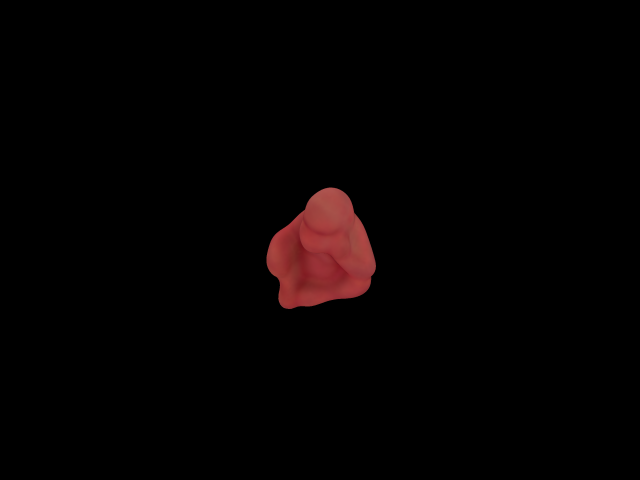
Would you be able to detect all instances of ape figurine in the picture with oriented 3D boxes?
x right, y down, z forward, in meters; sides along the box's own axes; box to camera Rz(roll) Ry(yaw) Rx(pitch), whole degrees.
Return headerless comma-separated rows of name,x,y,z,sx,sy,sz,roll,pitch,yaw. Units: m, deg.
ape figurine,0.004,0.001,0.400,0.077,0.092,0.076,25,54,20
